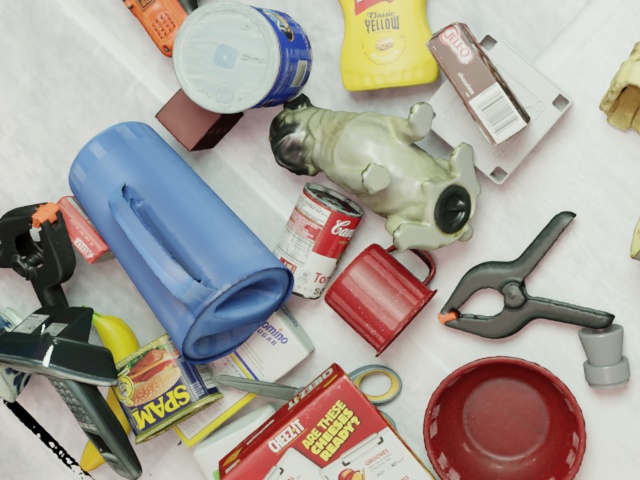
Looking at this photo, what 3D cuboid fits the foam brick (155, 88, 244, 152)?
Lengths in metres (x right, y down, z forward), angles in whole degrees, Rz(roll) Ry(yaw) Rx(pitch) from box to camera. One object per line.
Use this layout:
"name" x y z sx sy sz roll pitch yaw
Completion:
"foam brick" -0.122 -0.128 1.093 0.051 0.078 0.053 46 105 4

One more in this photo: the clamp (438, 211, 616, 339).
"clamp" 0.205 0.060 1.067 0.172 0.039 0.120 -30 79 21

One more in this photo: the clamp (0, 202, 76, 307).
"clamp" -0.314 0.019 1.135 0.164 0.036 0.210 35 142 9

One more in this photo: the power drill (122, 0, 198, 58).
"power drill" -0.133 -0.304 1.073 0.188 0.057 0.184 -38 79 16

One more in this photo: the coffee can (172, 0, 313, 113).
"coffee can" -0.072 -0.178 1.040 0.103 0.140 0.103 2 100 12

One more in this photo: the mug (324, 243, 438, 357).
"mug" 0.067 0.049 1.080 0.081 0.093 0.117 42 76 8

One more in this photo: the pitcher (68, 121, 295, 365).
"pitcher" -0.150 -0.007 1.055 0.243 0.144 0.149 48 144 23

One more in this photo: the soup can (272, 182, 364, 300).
"soup can" -0.007 0.001 1.093 0.068 0.068 0.102 29 105 7

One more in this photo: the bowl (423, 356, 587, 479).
"bowl" 0.188 0.190 1.085 0.162 0.055 0.162 2 100 13

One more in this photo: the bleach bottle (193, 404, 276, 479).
"bleach bottle" -0.033 0.310 1.154 0.103 0.068 0.251 -29 94 15

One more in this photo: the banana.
"banana" -0.231 0.166 1.185 0.069 0.037 0.198 4 104 3

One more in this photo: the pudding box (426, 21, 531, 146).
"pudding box" 0.144 -0.143 0.963 0.039 0.090 0.113 -32 92 17

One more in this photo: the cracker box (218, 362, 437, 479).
"cracker box" 0.025 0.259 1.088 0.164 0.072 0.213 -40 100 -2

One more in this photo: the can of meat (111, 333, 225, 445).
"can of meat" -0.164 0.151 1.112 0.102 0.057 0.084 -31 80 16

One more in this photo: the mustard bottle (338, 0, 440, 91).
"mustard bottle" 0.061 -0.245 1.042 0.096 0.058 0.191 -4 98 13

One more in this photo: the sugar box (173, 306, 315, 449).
"sugar box" -0.100 0.135 1.149 0.176 0.048 0.093 -38 88 13

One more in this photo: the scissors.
"scissors" 0.000 0.150 1.113 0.201 0.016 0.096 29 94 -12

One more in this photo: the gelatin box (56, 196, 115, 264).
"gelatin box" -0.246 -0.011 1.134 0.030 0.089 0.073 -41 89 6
